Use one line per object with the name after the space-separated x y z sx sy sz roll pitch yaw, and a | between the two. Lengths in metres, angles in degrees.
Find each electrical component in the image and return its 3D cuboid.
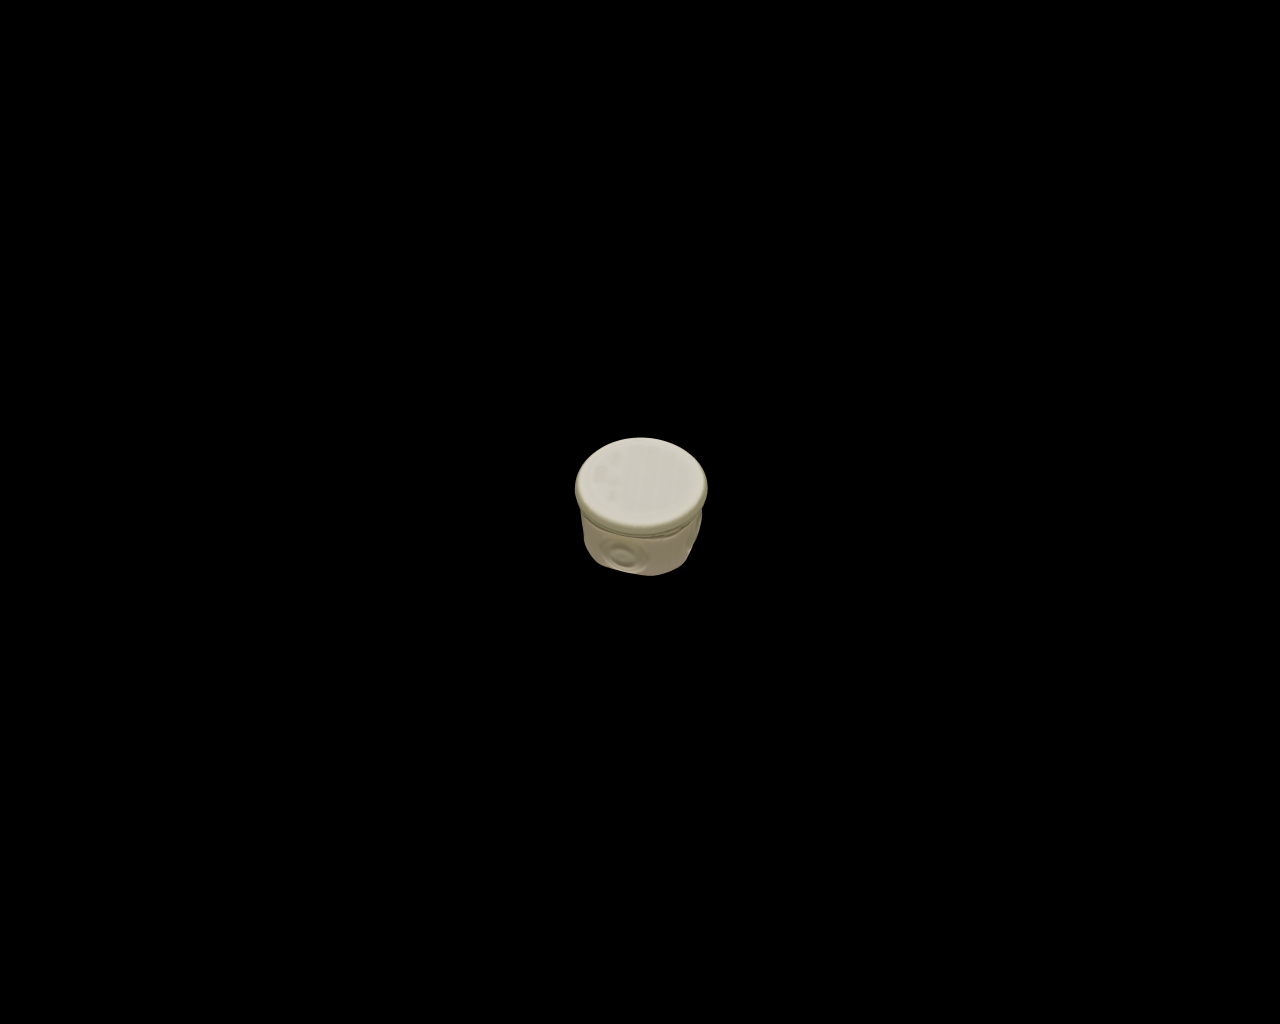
0.001 -0.003 0.650 0.080 0.080 0.050 0 -44 0 | electrical component
